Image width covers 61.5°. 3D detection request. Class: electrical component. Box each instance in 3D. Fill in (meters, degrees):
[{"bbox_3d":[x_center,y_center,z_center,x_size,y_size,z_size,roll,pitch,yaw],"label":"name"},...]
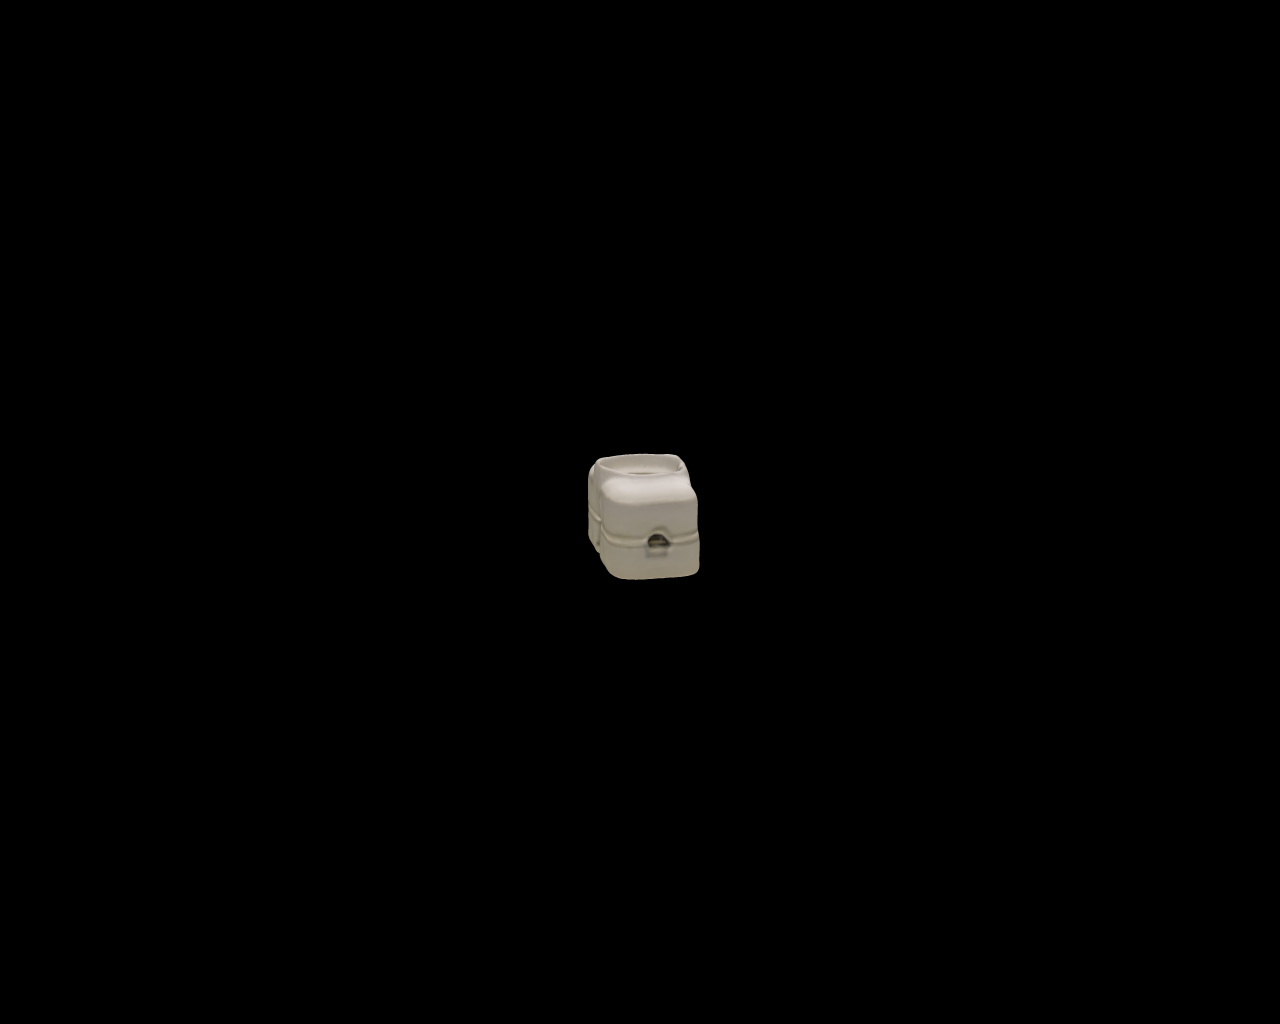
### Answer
[{"bbox_3d":[0.001,-0.003,0.650,0.054,0.059,0.095,-3,16,-11],"label":"electrical component"}]
